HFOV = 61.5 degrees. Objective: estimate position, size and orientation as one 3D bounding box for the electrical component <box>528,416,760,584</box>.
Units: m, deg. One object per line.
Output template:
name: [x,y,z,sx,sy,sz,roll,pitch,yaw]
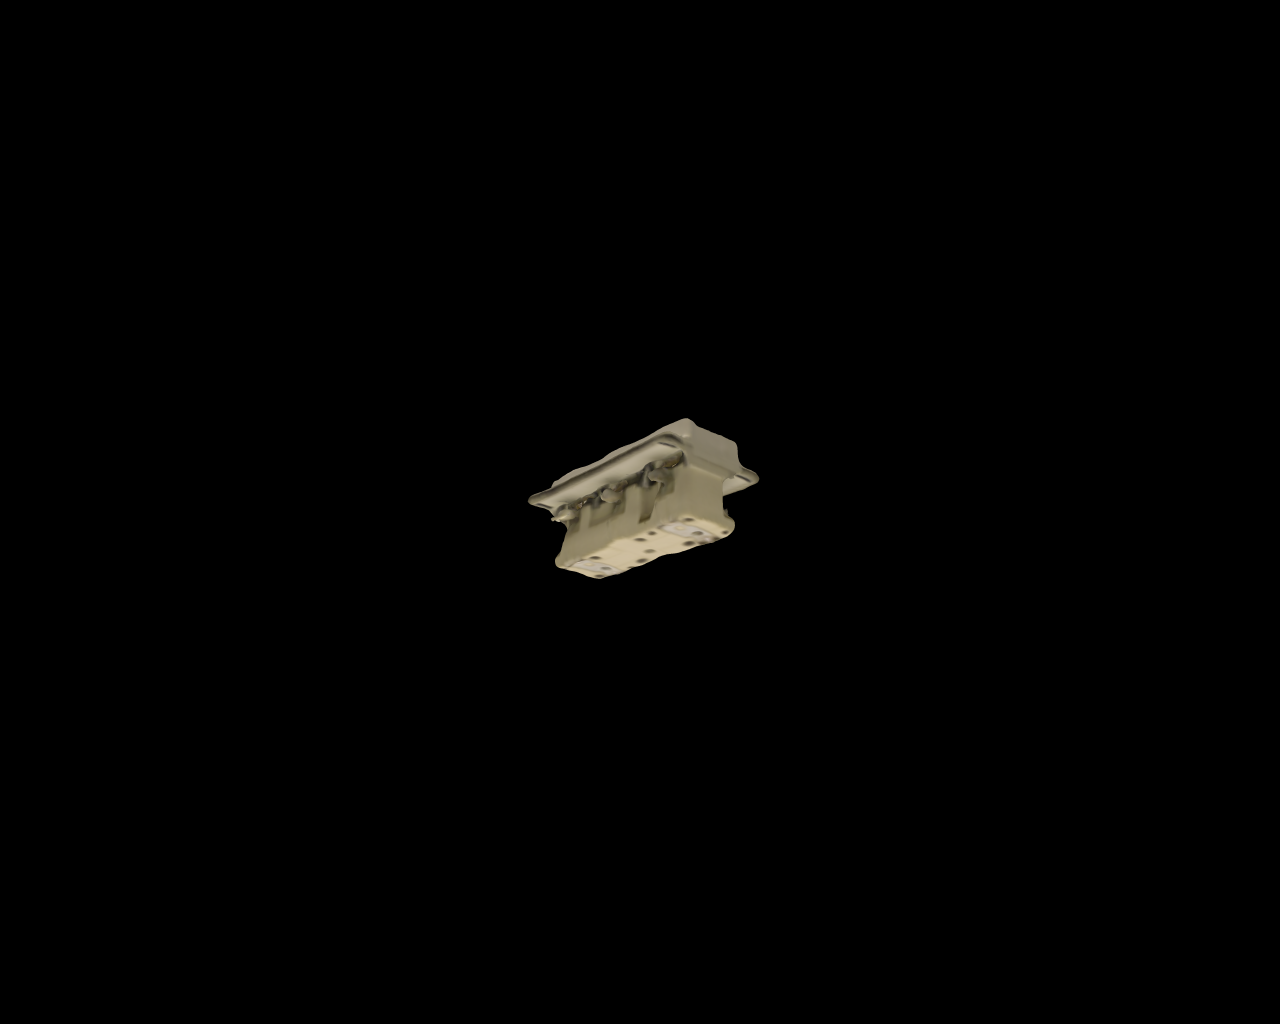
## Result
electrical component: [0.001,-0.003,0.650,0.079,0.063,0.121,21,-31,-40]
